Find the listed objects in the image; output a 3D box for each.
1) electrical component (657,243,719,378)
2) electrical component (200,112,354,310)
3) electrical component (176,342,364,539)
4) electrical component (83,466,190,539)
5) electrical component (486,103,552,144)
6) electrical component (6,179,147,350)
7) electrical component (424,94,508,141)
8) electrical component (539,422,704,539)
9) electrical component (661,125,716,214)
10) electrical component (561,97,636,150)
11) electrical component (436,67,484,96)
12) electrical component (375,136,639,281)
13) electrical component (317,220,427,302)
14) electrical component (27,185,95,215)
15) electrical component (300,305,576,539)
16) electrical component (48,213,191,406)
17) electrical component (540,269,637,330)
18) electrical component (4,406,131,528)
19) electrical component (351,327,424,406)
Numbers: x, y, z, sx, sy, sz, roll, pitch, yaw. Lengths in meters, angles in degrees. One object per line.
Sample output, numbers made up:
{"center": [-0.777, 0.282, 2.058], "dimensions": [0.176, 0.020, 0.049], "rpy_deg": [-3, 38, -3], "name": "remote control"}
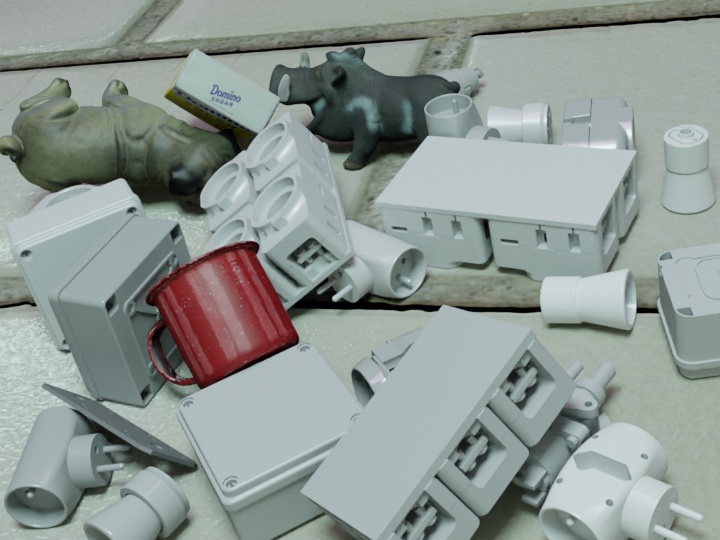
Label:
{"center": [0.265, 0.024, 0.731], "dimensions": [0.113, 0.057, 0.078], "rpy_deg": [-9, 35, 8], "name": "electrical component"}
{"center": [-0.076, -0.049, 0.913], "dimensions": [0.105, 0.060, 0.186], "rpy_deg": [-39, 31, 16], "name": "electrical component"}
{"center": [-0.053, 0.114, 0.721], "dimensions": [0.109, 0.056, 0.108], "rpy_deg": [-25, 36, -14], "name": "electrical component"}
{"center": [-0.144, 0.161, 0.698], "dimensions": [0.045, 0.045, 0.055], "rpy_deg": [16, 45, 36], "name": "electrical component"}
{"center": [0.149, -0.132, 1.000], "dimensions": [0.055, 0.045, 0.045], "rpy_deg": [-1, 37, 18], "name": "electrical component"}
{"center": [-0.224, -0.005, 0.902], "dimensions": [0.109, 0.108, 0.056], "rpy_deg": [-24, 33, -13], "name": "electrical component"}
{"center": [0.100, -0.111, 0.961], "dimensions": [0.079, 0.077, 0.043], "rpy_deg": [15, 44, 35], "name": "electrical component"}
{"center": [0.158, 0.136, 0.626], "dimensions": [0.079, 0.043, 0.077], "rpy_deg": [19, 47, 38], "name": "electrical component"}
{"center": [0.266, -0.084, 0.874], "dimensions": [0.044, 0.065, 0.044], "rpy_deg": [-10, 35, 7], "name": "electrical component"}
{"center": [0.209, -0.109, 0.939], "dimensions": [0.059, 0.053, 0.095], "rpy_deg": [-3, 37, 16], "name": "electrical component"}
{"center": [0.094, -0.186, 1.099], "dimensions": [0.078, 0.040, 0.040], "rpy_deg": [-32, 39, -24], "name": "electrical component"}
{"center": [0.123, -0.051, 0.884], "dimensions": [0.186, 0.060, 0.105], "rpy_deg": [8, 41, 29], "name": "electrical component"}
{"center": [0.000, 0.000, 0.872], "dimensions": [0.079, 0.043, 0.077], "rpy_deg": [-37, 41, -28], "name": "electrical component"}
{"center": [-0.261, -0.040, 1.007], "dimensions": [0.095, 0.059, 0.053], "rpy_deg": [4, 39, 24], "name": "electrical component"}
{"center": [0.050, 0.104, 0.649], "dimensions": [0.150, 0.061, 0.089], "rpy_deg": [-51, 29, -14], "name": "electrical component"}
{"center": [-0.176, 0.030, 0.836], "dimensions": [0.056, 0.108, 0.108], "rpy_deg": [8, 41, 25], "name": "electrical component"}
{"center": [0.165, 0.022, 0.786], "dimensions": [0.065, 0.044, 0.044], "rpy_deg": [-1, 37, 26], "name": "electrical component"}
{"center": [-0.201, 0.135, 0.755], "dimensions": [0.079, 0.043, 0.077], "rpy_deg": [-8, 35, 9], "name": "electrical component"}
{"center": [0.030, 0.079, 0.740], "dimensions": [0.057, 0.058, 0.078], "rpy_deg": [-23, 35, -17], "name": "electrical component"}
